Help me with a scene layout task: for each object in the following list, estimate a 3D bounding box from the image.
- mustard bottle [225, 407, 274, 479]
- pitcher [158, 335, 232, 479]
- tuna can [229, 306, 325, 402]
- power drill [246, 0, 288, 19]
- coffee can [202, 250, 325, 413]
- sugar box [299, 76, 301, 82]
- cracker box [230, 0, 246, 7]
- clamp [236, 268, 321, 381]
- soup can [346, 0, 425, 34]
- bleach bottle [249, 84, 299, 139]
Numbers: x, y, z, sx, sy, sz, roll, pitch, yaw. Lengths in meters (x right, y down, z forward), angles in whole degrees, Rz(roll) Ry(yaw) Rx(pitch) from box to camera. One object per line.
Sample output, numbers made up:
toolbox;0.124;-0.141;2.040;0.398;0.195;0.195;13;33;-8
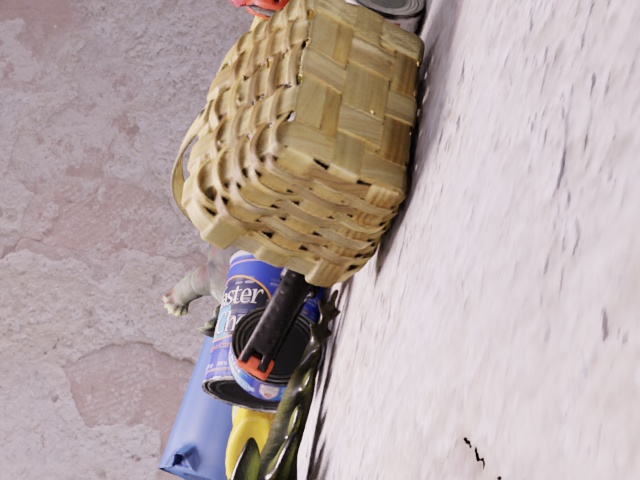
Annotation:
mustard bottle;-0.077;0.219;1.250;0.191;0.058;0.096;-101;17;-79
pitcher;-0.125;0.229;1.503;0.149;0.145;0.242;149;139;-67
tuna can;-0.040;0.104;0.975;0.034;0.086;0.086;106;176;-51
power drill;-0.023;-0.321;1.032;0.188;0.057;0.184;108;174;-46
coffee can;-0.054;0.092;1.075;0.103;0.102;0.140;113;169;-66
sugar box;0.018;-0.183;1.051;0.176;0.093;0.048;-88;18;-66
cracker box;-0.015;-0.357;1.262;0.164;0.072;0.213;-37;-2;30
clamp;-0.014;0.031;0.952;0.210;0.036;0.165;-62;-3;-17
soup can;0.040;-0.159;0.875;0.068;0.068;0.102;-81;7;-49
bleach bottle;-0.013;-0.121;1.020;0.068;0.102;0.250;-63;-3;21
